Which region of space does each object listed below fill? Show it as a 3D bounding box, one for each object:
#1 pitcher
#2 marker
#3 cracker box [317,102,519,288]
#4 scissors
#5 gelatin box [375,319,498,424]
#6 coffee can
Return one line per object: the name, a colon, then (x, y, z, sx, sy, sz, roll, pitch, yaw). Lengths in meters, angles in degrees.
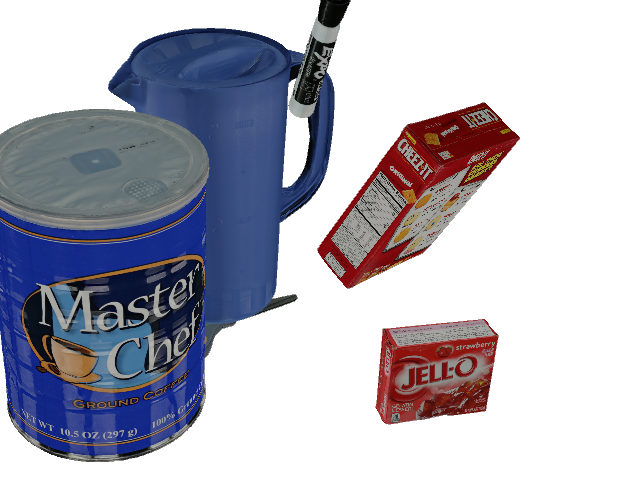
pitcher: (-0.082, -0.054, 0.930, 0.149, 0.243, 0.144, 16, 35, 22)
marker: (-0.001, -0.127, 0.722, 0.020, 0.020, 0.121, 0, -32, -14)
cracker box: (0.110, -0.054, 1.238, 0.163, 0.072, 0.214, -22, -25, -47)
scissors: (-0.101, 0.095, 1.149, 0.201, 0.016, 0.096, -6, 31, -22)
gelatin box: (0.090, 0.103, 0.837, 0.089, 0.073, 0.030, -5, 29, -16)
coffee can: (-0.106, 0.021, 0.519, 0.103, 0.140, 0.103, 3, 33, -2)
